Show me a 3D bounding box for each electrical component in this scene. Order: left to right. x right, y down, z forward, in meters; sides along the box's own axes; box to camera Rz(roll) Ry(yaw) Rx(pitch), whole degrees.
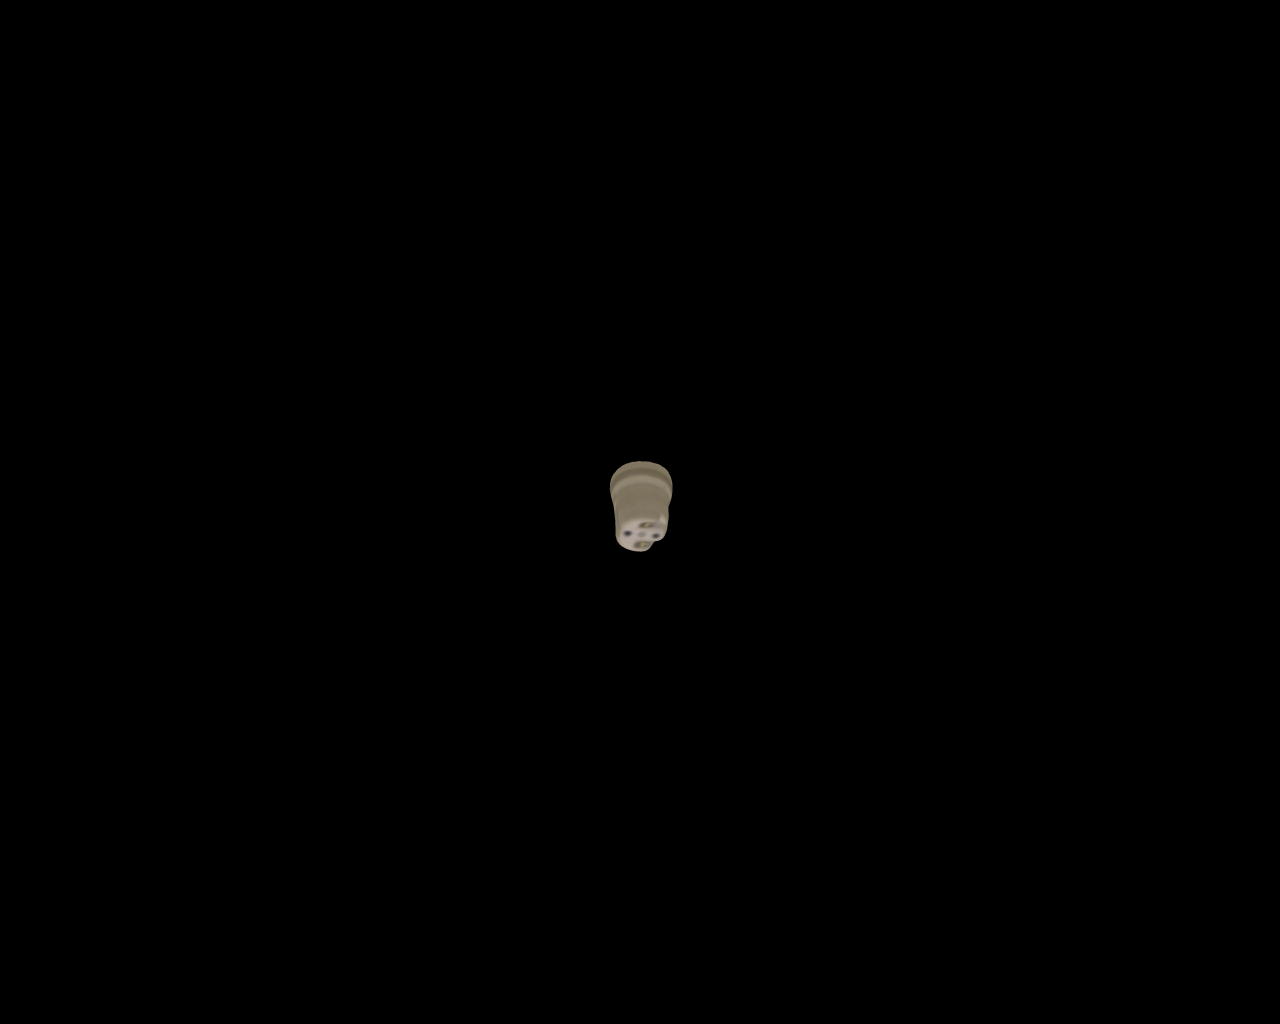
[{"bbox_3d":[0.001,-0.003,0.650,0.040,0.046,0.040,0,-43,0],"label":"electrical component"}]
